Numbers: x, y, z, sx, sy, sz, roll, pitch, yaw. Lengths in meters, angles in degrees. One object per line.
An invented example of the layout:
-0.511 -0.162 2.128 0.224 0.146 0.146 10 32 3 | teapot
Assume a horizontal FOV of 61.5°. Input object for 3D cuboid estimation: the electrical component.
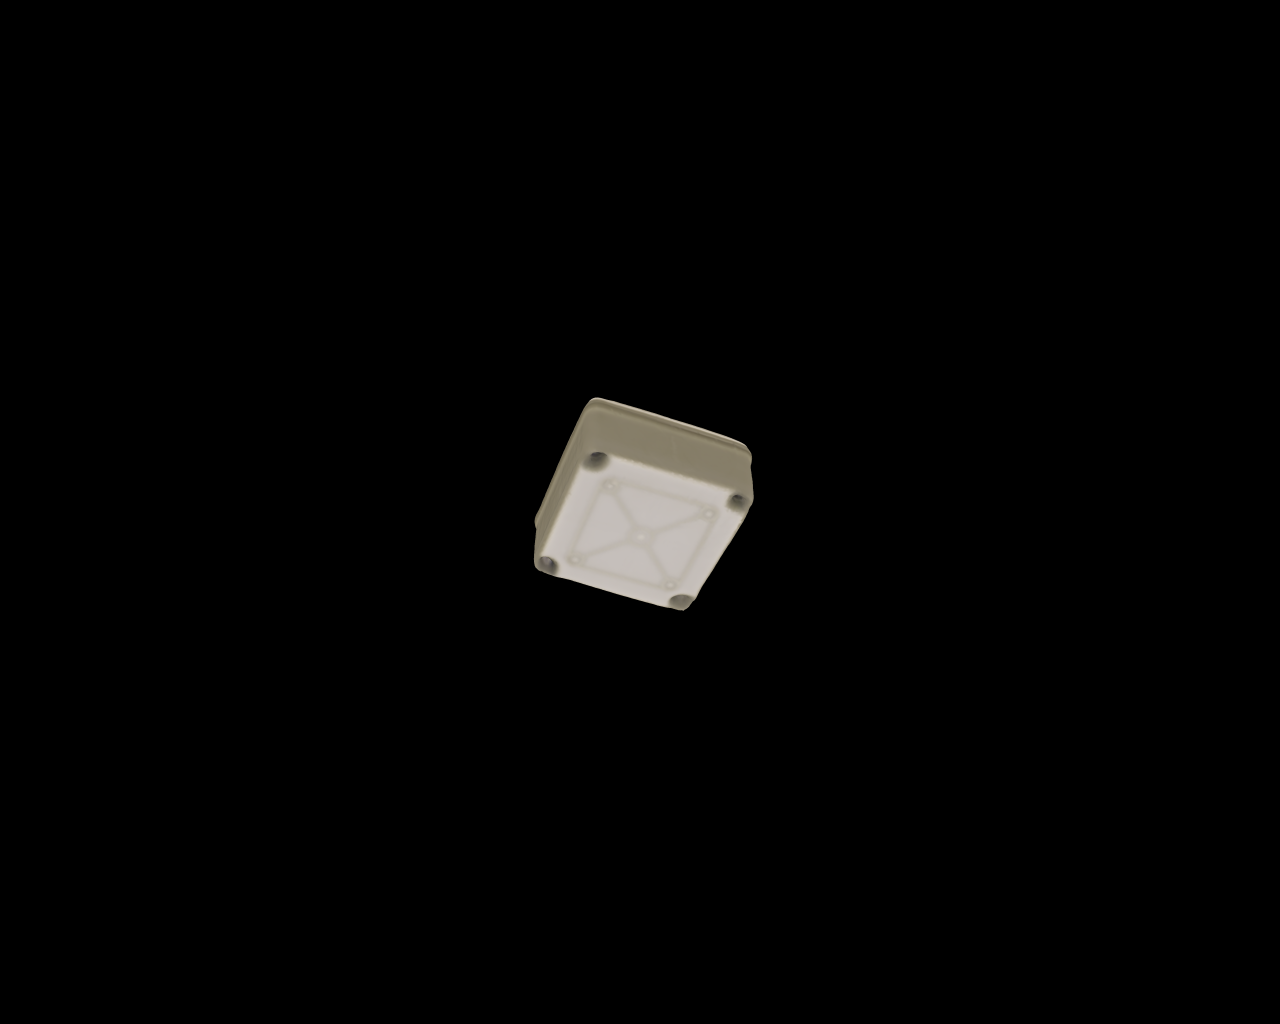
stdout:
0.001 -0.003 0.650 0.109 0.108 0.056 17 39 -14 | electrical component
